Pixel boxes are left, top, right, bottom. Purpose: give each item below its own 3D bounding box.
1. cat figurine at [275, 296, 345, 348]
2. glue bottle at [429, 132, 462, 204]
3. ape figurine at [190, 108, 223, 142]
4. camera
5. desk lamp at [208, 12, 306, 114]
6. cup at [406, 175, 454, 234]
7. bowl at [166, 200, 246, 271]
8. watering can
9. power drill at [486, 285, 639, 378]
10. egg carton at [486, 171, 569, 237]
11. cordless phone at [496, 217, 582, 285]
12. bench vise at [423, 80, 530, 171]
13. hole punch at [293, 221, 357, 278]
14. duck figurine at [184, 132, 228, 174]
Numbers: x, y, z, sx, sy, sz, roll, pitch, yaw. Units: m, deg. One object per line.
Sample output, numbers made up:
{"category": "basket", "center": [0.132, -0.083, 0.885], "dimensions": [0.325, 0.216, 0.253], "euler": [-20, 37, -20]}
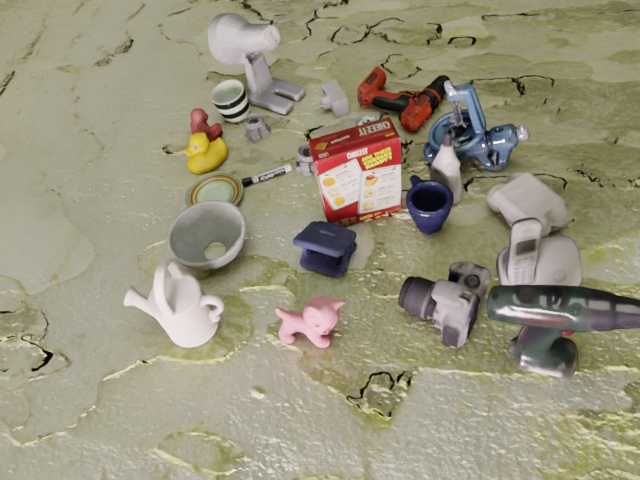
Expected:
{"category": "cat figurine", "center": [-0.018, 0.137, 1.020], "dimensions": [0.127, 0.118, 0.067], "euler": [3, 55, 12]}
{"category": "glue bottle", "center": [0.253, -0.149, 1.146], "dimensions": [0.037, 0.173, 0.078], "euler": [-30, 55, -12]}
{"category": "ape figurine", "center": [-0.283, -0.279, 1.382], "dimensions": [0.077, 0.092, 0.076], "euler": [31, 65, 28]}
{"category": "camera", "center": [0.218, 0.095, 1.021], "dimensions": [0.136, 0.101, 0.143], "euler": [19, 60, 22]}
{"category": "desk lamp", "center": [-0.154, -0.443, 1.403], "dimensions": [0.202, 0.214, 0.118], "euler": [23, 61, 24]}
{"category": "cup", "center": [0.211, -0.066, 1.142], "dimensions": [0.092, 0.095, 0.117], "euler": [-24, 54, -7]}
{"category": "bowl", "center": [-0.225, 0.002, 1.180], "dimensions": [0.167, 0.075, 0.167], "euler": [-5, 54, 6]}
{"category": "watering can", "center": [-0.265, 0.110, 1.033], "dimensions": [0.173, 0.194, 0.100], "euler": [-18, 53, -3]}
{"category": "power drill", "center": [0.375, 0.137, 0.897], "dimensions": [0.229, 0.209, 0.076], "euler": [9, 56, 16]}
{"category": "egg carton", "center": [0.407, -0.066, 1.125], "dimensions": [0.107, 0.069, 0.150], "euler": [-31, 55, -13]}
{"category": "cordless phone", "center": [0.385, 0.023, 0.992], "dimensions": [0.147, 0.185, 0.094], "euler": [-15, 53, -1]}
{"category": "bench vise", "center": [0.318, -0.245, 1.176], "dimensions": [0.207, 0.220, 0.121], "euler": [-12, 53, 1]}
{"category": "hole punch", "center": [0.010, 0.004, 1.128], "dimensions": [0.108, 0.091, 0.101], "euler": [15, 58, 20]}
{"category": "duck figurine", "center": [-0.270, -0.215, 1.337], "dimensions": [0.105, 0.086, 0.077], "euler": [-35, 56, -15]}
